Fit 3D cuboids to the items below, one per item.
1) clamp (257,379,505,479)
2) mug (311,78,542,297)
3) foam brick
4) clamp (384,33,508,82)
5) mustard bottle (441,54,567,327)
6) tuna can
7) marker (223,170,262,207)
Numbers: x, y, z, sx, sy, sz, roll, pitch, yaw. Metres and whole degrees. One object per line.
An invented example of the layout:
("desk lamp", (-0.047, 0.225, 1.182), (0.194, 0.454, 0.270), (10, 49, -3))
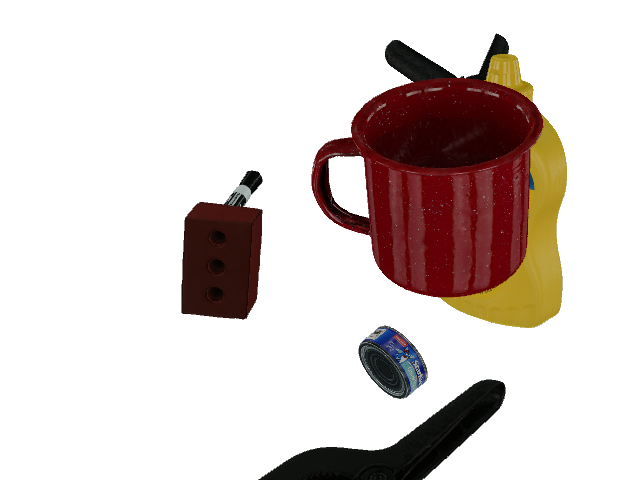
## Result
("clamp", (0.040, 0.150, 0.649), (0.210, 0.036, 0.164), (-7, 30, 2))
("mug", (0.053, -0.026, 0.545), (0.117, 0.081, 0.093), (1, 36, 11))
("foam brick", (-0.076, 0.015, 0.825), (0.053, 0.078, 0.051), (5, 14, 6))
("clamp", (0.124, -0.133, 0.965), (0.120, 0.039, 0.171), (-4, 44, -2))
("mustard bottle", (0.129, -0.038, 0.767), (0.096, 0.192, 0.058), (19, 30, 41))
("tuna can", (0.085, 0.146, 1.272), (0.033, 0.086, 0.086), (-36, 17, -26))
("marker", (-0.090, -0.030, 1.065), (0.020, 0.020, 0.121), (0, 39, 31))
